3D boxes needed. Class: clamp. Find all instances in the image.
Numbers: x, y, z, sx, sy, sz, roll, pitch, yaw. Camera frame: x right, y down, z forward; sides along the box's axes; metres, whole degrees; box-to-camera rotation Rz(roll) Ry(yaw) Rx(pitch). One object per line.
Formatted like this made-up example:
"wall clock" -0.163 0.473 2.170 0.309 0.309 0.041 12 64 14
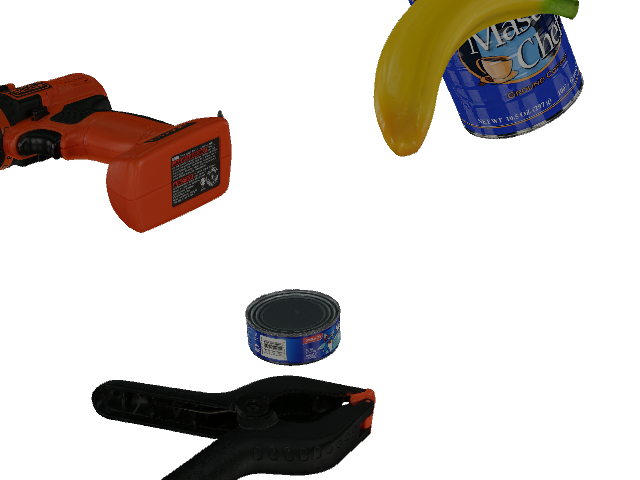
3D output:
"clamp" -0.044 0.118 0.625 0.171 0.039 0.120 -3 34 -14

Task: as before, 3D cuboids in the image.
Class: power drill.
"power drill" -0.169 -0.061 0.715 0.188 0.057 0.184 19 32 29

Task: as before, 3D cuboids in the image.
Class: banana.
"banana" 0.078 -0.117 0.615 0.070 0.037 0.197 31 51 23

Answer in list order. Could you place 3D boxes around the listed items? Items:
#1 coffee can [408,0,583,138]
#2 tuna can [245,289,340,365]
"coffee can" 0.133 -0.165 0.825 0.103 0.140 0.103 -21 34 14
"tuna can" -0.024 0.078 0.964 0.086 0.034 0.086 -2 25 1
